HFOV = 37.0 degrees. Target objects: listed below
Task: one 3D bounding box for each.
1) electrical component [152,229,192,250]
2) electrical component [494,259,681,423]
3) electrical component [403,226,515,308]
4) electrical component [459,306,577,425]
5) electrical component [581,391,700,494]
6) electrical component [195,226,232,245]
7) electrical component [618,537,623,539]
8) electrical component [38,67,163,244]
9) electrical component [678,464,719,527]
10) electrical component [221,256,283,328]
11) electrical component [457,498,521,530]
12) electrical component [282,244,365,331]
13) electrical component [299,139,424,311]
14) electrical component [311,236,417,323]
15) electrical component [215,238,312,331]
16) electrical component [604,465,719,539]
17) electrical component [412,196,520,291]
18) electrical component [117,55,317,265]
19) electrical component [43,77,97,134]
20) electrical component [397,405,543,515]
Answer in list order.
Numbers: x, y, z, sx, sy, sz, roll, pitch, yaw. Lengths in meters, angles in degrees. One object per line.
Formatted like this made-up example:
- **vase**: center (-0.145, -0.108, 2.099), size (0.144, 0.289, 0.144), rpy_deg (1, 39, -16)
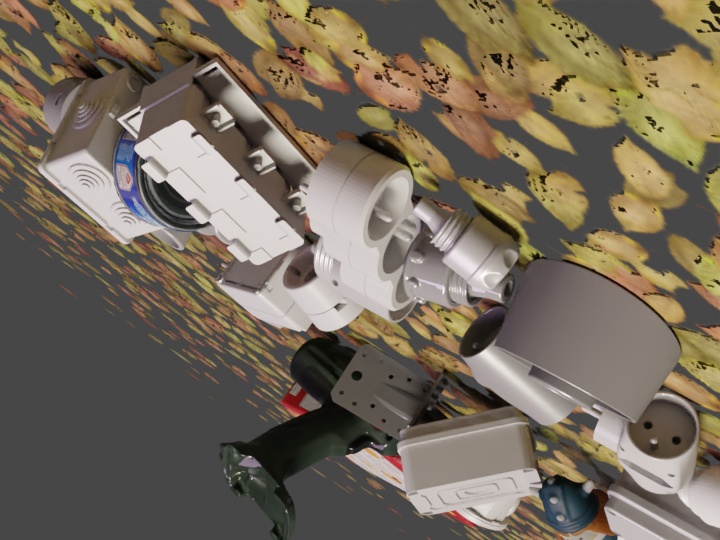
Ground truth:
- **electrical component**: center (-0.150, -0.051, 0.900), size (0.045, 0.055, 0.045), rpy_deg (33, 165, 10)
- **electrical component**: center (0.127, 0.042, 0.609), size (0.099, 0.064, 0.099), rpy_deg (29, 178, 1)
- **electrical component**: center (0.059, 0.002, 0.629), size (0.062, 0.048, 0.048), rpy_deg (19, 159, 30)
- **electrical component**: center (0.100, 0.064, 0.729), size (0.077, 0.043, 0.079), rpy_deg (40, 165, -18)
- **electrical component**: center (0.175, 0.102, 0.682), size (0.079, 0.043, 0.077), rpy_deg (28, 164, 25)
- **electrical component**: center (-0.112, -0.047, 0.849), size (0.055, 0.045, 0.045), rpy_deg (21, 160, 44)
- **electrical component**: center (0.243, 0.204, 0.844), size (0.066, 0.047, 0.076), rpy_deg (29, 164, 23)
- **electrical component**: center (-0.163, -0.081, 0.754), size (0.048, 0.099, 0.099), rpy_deg (-13, 136, 35)
- **electrical component**: center (0.233, 0.146, 0.699), size (0.040, 0.040, 0.078), rpy_deg (40, 165, -18)
- **electrical component**: center (-0.099, 0.009, 0.991), size (0.077, 0.047, 0.065), rpy_deg (20, 159, 45)
- **electrical component**: center (0.128, 0.227, 1.116), size (0.080, 0.051, 0.080), rpy_deg (28, -166, -8)
- **electrical component**: center (-0.026, 0.011, 0.826), size (0.047, 0.055, 0.055), rpy_deg (48, 161, -31)
- **electrical component**: center (-0.005, -0.031, 0.647), size (0.074, 0.052, 0.138), rpy_deg (29, 164, 24)
- **electrical component**: center (0.000, 0.000, 0.752), size (0.081, 0.043, 0.043), rpy_deg (28, 164, 27)
- **electrical component**: center (-0.069, 0.008, 0.891), size (0.061, 0.061, 0.096), rpy_deg (44, 163, -29)
- **electrical component**: center (0.236, 0.180, 0.764), size (0.113, 0.057, 0.078), rpy_deg (27, 163, 28)
- **electrical component**: center (0.056, -0.018, 0.591), size (0.061, 0.035, 0.035), rpy_deg (38, 165, 2)
- **electrical component**: center (-0.083, -0.064, 0.671), size (0.079, 0.063, 0.121), rpy_deg (-24, 131, 25)
- **electrical component**: center (-0.210, -0.120, 0.822), size (0.047, 0.055, 0.055), rpy_deg (23, 161, 51)
- **electrical component**: center (0.095, 0.163, 0.920), size (0.113, 0.057, 0.078), rpy_deg (-13, 150, 10)
